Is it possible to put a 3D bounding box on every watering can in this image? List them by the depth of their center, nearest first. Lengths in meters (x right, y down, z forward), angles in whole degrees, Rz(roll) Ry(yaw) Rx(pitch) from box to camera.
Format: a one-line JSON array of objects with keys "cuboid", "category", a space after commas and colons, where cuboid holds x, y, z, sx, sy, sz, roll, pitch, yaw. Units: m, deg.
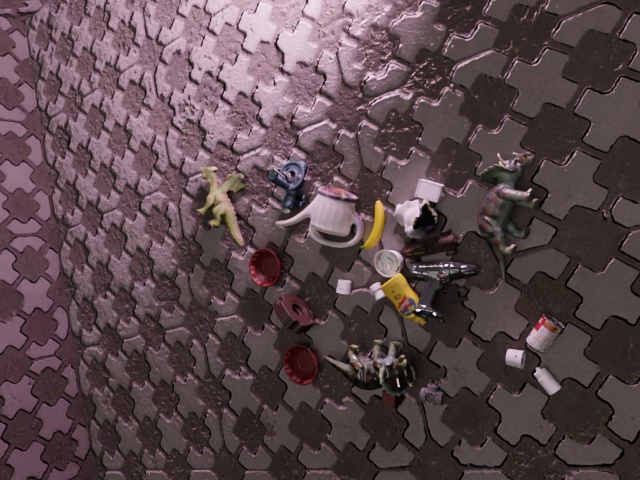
[{"cuboid": [0.006, -0.098, 1.956, 0.348, 0.222, 0.105, 16, 11, 12], "category": "watering can"}]

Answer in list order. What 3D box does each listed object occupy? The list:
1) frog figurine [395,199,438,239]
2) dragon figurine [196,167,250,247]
[{"cuboid": [0.327, -0.073, 1.791, 0.122, 0.138, 0.159, 10, -5, -22], "category": "frog figurine"}, {"cuboid": [-0.399, -0.178, 2.233, 0.415, 0.241, 0.122, 40, 12, 23], "category": "dragon figurine"}]
